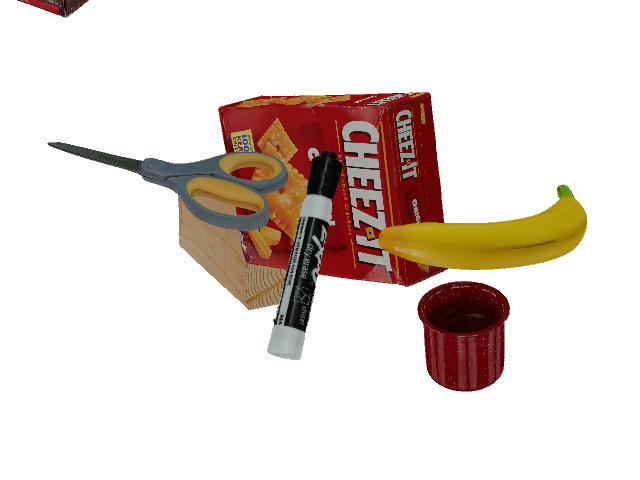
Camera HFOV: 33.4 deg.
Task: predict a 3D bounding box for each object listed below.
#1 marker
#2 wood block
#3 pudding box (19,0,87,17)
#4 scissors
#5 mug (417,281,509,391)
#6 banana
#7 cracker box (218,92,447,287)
[{"bbox_3d":[-0.008,0.007,0.602,0.020,0.121,0.020,12,-14,3],"label":"marker"},{"bbox_3d":[-0.093,-0.003,1.297,0.090,0.090,0.206,-11,25,-27],"label":"wood block"},{"bbox_3d":[-0.203,-0.216,0.800,0.090,0.039,0.113,21,38,7],"label":"pudding box"},{"bbox_3d":[-0.111,-0.061,0.836,0.202,0.016,0.096,26,44,29],"label":"scissors"},{"bbox_3d":[0.154,0.095,1.111,0.093,0.081,0.117,10,37,24],"label":"mug"},{"bbox_3d":[0.140,-0.003,0.821,0.197,0.037,0.070,-12,25,-31],"label":"banana"},{"bbox_3d":[0.008,-0.052,0.997,0.214,0.164,0.071,7,21,43],"label":"cracker box"}]
